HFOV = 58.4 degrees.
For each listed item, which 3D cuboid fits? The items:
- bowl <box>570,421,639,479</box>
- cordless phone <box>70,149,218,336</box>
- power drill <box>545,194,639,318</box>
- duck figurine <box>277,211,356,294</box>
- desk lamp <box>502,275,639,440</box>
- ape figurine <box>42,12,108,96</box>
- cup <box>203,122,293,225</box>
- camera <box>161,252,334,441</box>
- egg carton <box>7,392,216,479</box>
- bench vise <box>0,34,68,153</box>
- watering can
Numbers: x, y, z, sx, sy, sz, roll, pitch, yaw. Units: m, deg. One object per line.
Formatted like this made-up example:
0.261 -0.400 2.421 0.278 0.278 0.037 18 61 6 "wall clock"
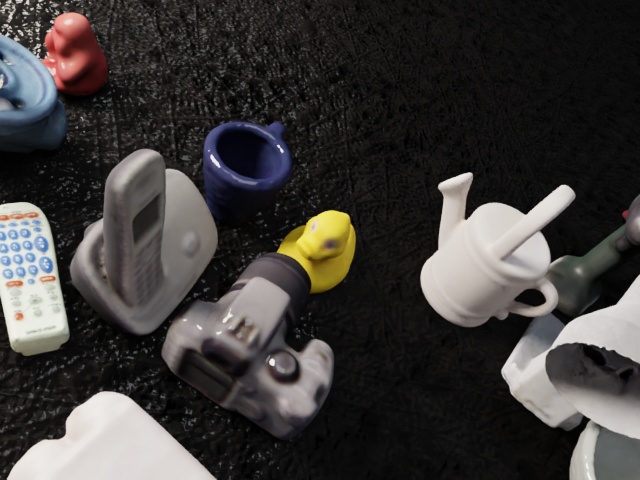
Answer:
0.312 0.259 0.574 0.168 0.074 0.167 14 50 -17 "bowl"
-0.135 -0.019 0.481 0.094 0.185 0.148 30 48 -3 "cordless phone"
0.372 0.008 0.705 0.230 0.208 0.075 -24 69 -38 "power drill"
0.006 0.002 0.604 0.077 0.086 0.105 47 49 12 "duck figurine"
0.285 0.111 0.578 0.118 0.213 0.204 42 48 8 "desk lamp"
-0.267 -0.205 0.618 0.076 0.092 0.077 10 52 -20 "ape figurine"
-0.079 -0.069 0.609 0.091 0.095 0.118 33 47 0 "cup"
-0.044 0.079 0.511 0.143 0.100 0.137 33 47 0 "camera"
-0.136 0.186 0.403 0.150 0.069 0.107 40 48 6 "egg carton"
-0.310 -0.141 0.461 0.208 0.219 0.121 -30 72 -39 "bench vise"
0.194 0.004 0.626 0.173 0.194 0.101 33 47 0 "watering can"
